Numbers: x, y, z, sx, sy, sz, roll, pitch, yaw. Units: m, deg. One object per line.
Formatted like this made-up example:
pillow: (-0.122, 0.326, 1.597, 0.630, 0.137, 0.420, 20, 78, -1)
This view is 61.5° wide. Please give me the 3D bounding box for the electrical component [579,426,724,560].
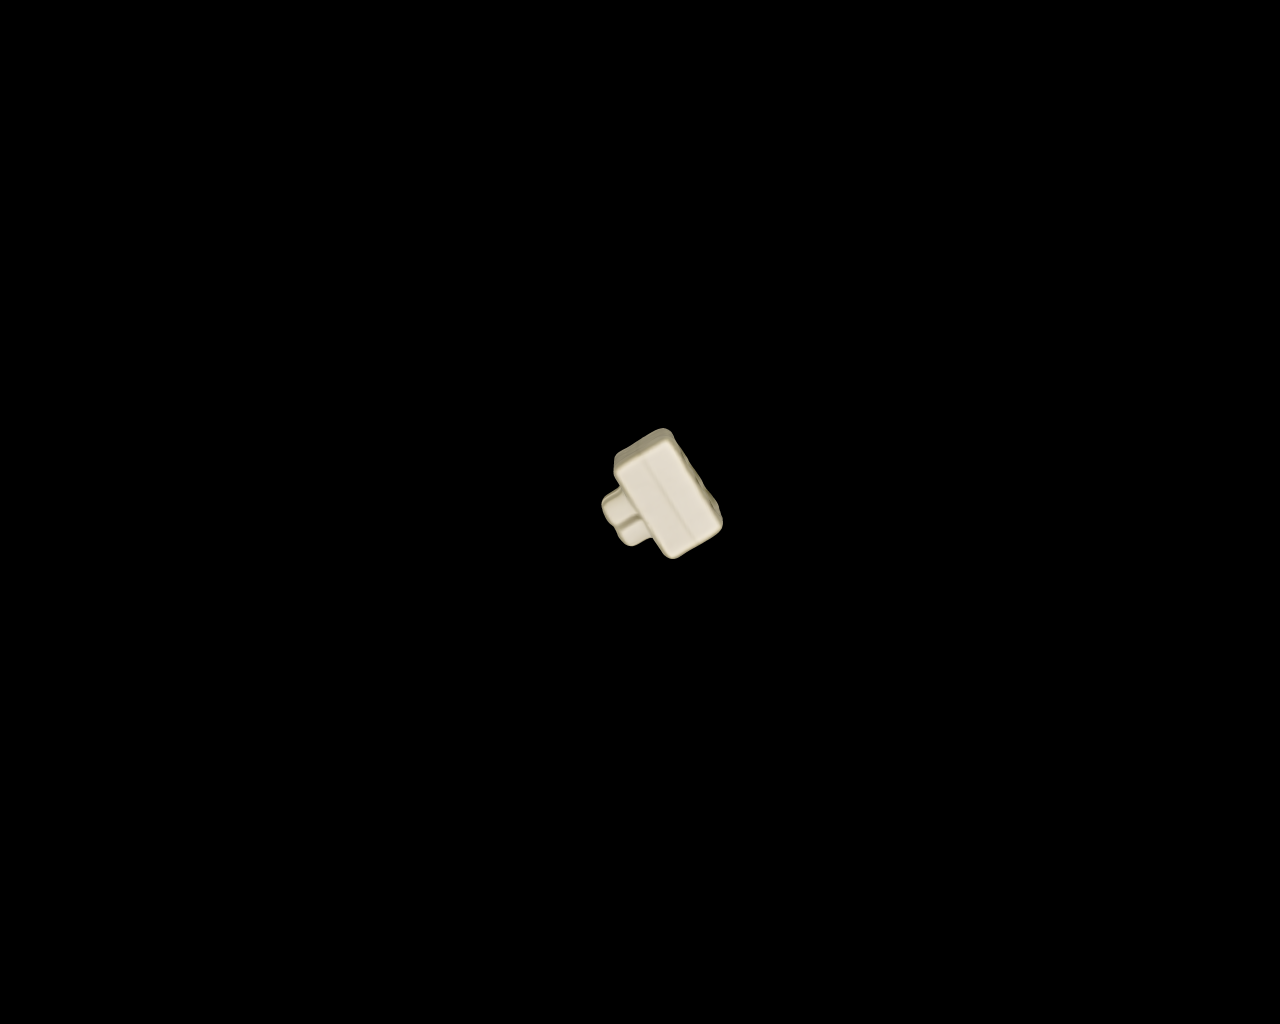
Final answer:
electrical component: (0.001, -0.003, 0.650, 0.077, 0.065, 0.047, -31, 11, 7)
